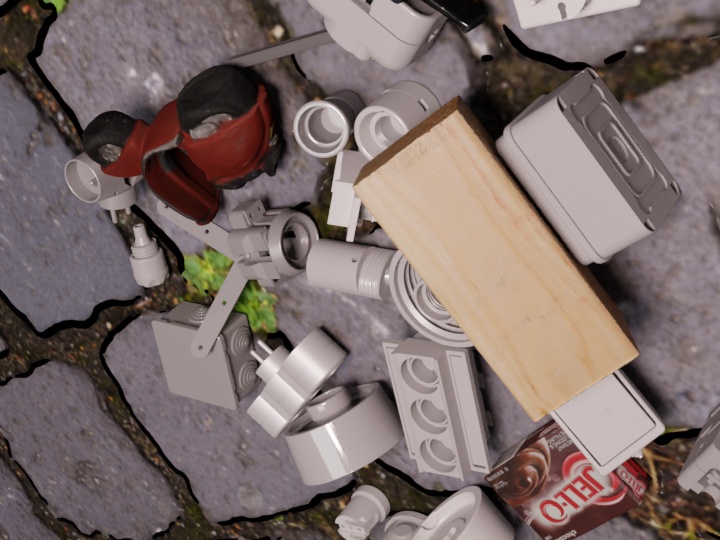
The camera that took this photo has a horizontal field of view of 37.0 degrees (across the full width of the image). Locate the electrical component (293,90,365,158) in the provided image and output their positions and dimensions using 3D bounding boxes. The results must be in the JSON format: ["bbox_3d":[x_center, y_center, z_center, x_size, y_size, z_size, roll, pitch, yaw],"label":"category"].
[{"bbox_3d":[-0.020,-0.116,0.833,0.044,0.065,0.044,7,113,16],"label":"electrical component"}]

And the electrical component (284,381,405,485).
[{"bbox_3d":[-0.018,0.141,0.977,0.108,0.108,0.060,-22,98,43],"label":"electrical component"}]

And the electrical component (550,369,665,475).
[{"bbox_3d":[0.186,0.109,0.820,0.062,0.061,0.096,-40,92,9],"label":"electrical component"}]

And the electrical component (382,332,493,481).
[{"bbox_3d":[0.072,0.109,0.917,0.079,0.063,0.121,5,121,34],"label":"electrical component"}]

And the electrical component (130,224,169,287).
[{"bbox_3d":[-0.211,-0.016,1.061,0.035,0.035,0.061,6,120,33],"label":"electrical component"}]

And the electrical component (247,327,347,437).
[{"bbox_3d":[-0.073,0.096,1.023,0.074,0.052,0.138,42,135,5],"label":"electrical component"}]

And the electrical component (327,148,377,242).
[{"bbox_3d":[0.010,-0.061,0.844,0.064,0.081,0.042,8,130,-3],"label":"electrical component"}]

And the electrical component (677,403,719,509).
[{"bbox_3d":[0.273,0.123,0.763,0.050,0.089,0.055,37,134,11],"label":"electrical component"}]

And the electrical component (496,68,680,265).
[{"bbox_3d":[0.154,-0.069,0.730,0.057,0.078,0.113,-33,97,41],"label":"electrical component"}]

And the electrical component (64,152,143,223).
[{"bbox_3d":[-0.228,-0.082,0.999,0.043,0.077,0.079,15,127,28],"label":"electrical component"}]

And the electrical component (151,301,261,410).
[{"bbox_3d":[-0.151,0.083,1.073,0.100,0.048,0.099,10,124,31],"label":"electrical component"}]

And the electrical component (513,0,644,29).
[{"bbox_3d":[0.131,-0.180,0.674,0.083,0.076,0.047,-3,116,37],"label":"electrical component"}]

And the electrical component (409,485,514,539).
[{"bbox_3d":[0.092,0.256,0.974,0.060,0.108,0.108,44,135,-6],"label":"electrical component"}]

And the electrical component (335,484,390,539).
[{"bbox_3d":[0.002,0.243,1.070,0.040,0.046,0.040,19,128,26],"label":"electrical component"}]

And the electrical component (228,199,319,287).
[{"bbox_3d":[-0.073,-0.023,0.940,0.057,0.058,0.078,-2,120,39],"label":"electrical component"}]

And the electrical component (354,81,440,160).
[{"bbox_3d":[0.028,-0.109,0.816,0.055,0.047,0.055,19,128,25],"label":"electrical component"}]

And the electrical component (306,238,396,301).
[{"bbox_3d":[0.000,0.000,0.911,0.081,0.043,0.043,11,124,31],"label":"electrical component"}]

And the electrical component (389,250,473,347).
[{"bbox_3d":[0.074,0.011,0.853,0.108,0.060,0.108,18,128,26],"label":"electrical component"}]

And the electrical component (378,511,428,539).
[{"bbox_3d":[0.052,0.281,1.055,0.080,0.051,0.080,19,128,26],"label":"electrical component"}]

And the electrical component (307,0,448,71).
[{"bbox_3d":[0.012,-0.191,0.768,0.095,0.054,0.059,41,134,6],"label":"electrical component"}]
